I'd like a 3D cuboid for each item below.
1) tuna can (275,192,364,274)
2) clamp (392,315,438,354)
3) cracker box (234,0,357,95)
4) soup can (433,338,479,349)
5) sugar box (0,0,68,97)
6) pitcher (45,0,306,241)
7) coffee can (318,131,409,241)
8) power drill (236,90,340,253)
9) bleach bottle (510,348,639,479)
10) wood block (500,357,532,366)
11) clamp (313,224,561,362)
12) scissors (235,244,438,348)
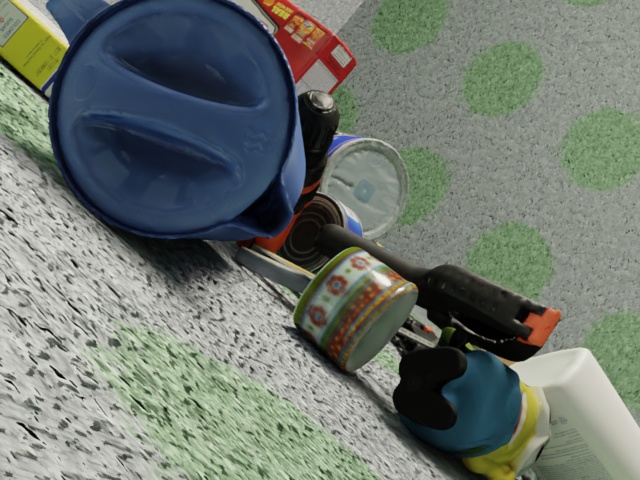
[{"bbox_3d":[-0.006,0.001,0.940,0.086,0.086,0.033,43,5,36],"label":"tuna can"},{"bbox_3d":[0.084,0.094,1.200,0.120,0.039,0.171,45,5,17],"label":"clamp"},{"bbox_3d":[-0.086,-0.168,1.183,0.164,0.214,0.072,43,3,37],"label":"cracker box"},{"bbox_3d":[0.137,0.127,1.064,0.068,0.068,0.102,41,3,10],"label":"soup can"},{"bbox_3d":[-0.217,-0.146,0.845,0.176,0.048,0.093,44,3,-4],"label":"sugar box"},{"bbox_3d":[-0.077,-0.068,0.670,0.145,0.149,0.243,0,-4,3],"label":"pitcher"},{"bbox_3d":[0.011,-0.061,1.094,0.102,0.103,0.140,39,-8,-30],"label":"coffee can"},{"bbox_3d":[-0.072,-0.098,0.867,0.057,0.185,0.188,-28,68,-38],"label":"power drill"},{"bbox_3d":[0.236,0.208,0.855,0.103,0.068,0.251,-25,-79,51],"label":"bleach bottle"},{"bbox_3d":[0.233,0.188,1.161,0.206,0.091,0.090,41,2,11],"label":"wood block"},{"bbox_3d":[0.102,0.054,0.778,0.164,0.036,0.210,42,-16,-31],"label":"clamp"},{"bbox_3d":[0.015,0.047,0.815,0.202,0.016,0.096,27,4,30],"label":"scissors"}]
